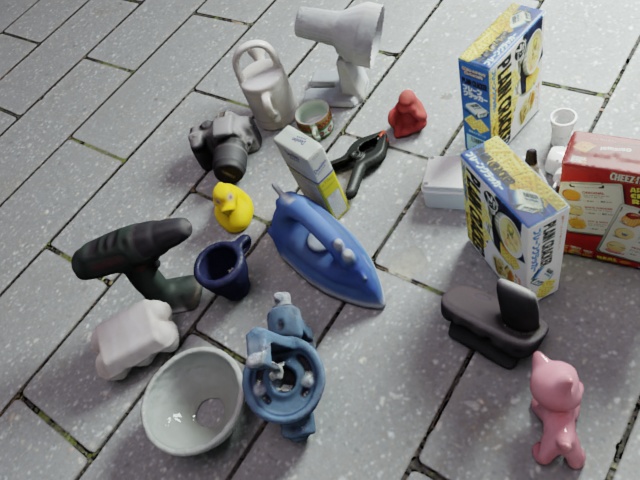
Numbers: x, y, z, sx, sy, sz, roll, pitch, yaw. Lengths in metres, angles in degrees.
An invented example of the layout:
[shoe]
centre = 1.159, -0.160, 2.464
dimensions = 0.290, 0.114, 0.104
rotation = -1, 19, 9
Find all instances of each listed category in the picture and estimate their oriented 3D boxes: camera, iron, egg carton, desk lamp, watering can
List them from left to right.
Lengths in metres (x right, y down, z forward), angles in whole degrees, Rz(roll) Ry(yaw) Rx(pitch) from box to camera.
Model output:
[egg carton]
centre = -0.317, 0.170, 0.982
dimensions = 0.150, 0.069, 0.107
rotation = -30, 53, -4
[camera]
centre = -0.201, -0.188, 1.175
dimensions = 0.143, 0.101, 0.137
rotation = -10, 54, 11
[watering can]
centre = -0.121, -0.336, 1.194
dimensions = 0.101, 0.194, 0.172
rotation = -35, 53, -7
[iron]
centre = 0.009, 0.003, 0.948
dimensions = 0.119, 0.142, 0.257
rotation = -41, 54, -12
[desk lamp]
centre = 0.042, -0.376, 1.157
dimensions = 0.202, 0.214, 0.118
rotation = 5, 58, 21

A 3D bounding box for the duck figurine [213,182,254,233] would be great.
[duck figurine]
centre = -0.176, -0.076, 1.099
dimensions = 0.077, 0.086, 0.104
rotation = -20, 53, 4

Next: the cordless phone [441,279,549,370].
[cordless phone]
centre = 0.237, 0.087, 0.789
dimensions = 0.147, 0.185, 0.094
rotation = 23, 66, 30

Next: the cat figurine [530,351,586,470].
[cat figurine]
centre = 0.301, 0.211, 0.724
dimensions = 0.067, 0.118, 0.128
rotation = -4, 55, 16

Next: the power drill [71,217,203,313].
[power drill]
centre = -0.285, 0.045, 0.971
dimensions = 0.229, 0.209, 0.075
rotation = -11, 54, 11

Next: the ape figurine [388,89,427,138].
[ape figurine]
centre = 0.170, -0.251, 1.105
dimensions = 0.077, 0.092, 0.076
rotation = 23, 66, 30

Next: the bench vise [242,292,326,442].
[bench vise]
centre = -0.070, 0.161, 0.814
dimensions = 0.121, 0.220, 0.207
rotation = -27, 52, -1

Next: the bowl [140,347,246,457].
[bowl]
centre = -0.181, 0.254, 0.876
dimensions = 0.167, 0.075, 0.167
rotation = -9, 54, 12

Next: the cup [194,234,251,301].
[cup]
centre = -0.151, 0.053, 0.995
dimensions = 0.091, 0.095, 0.118
rotation = 28, 69, 32

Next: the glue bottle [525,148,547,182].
[glue bottle]
centre = 0.323, -0.081, 0.886
dimensions = 0.078, 0.173, 0.037
rotation = 7, 59, 22
